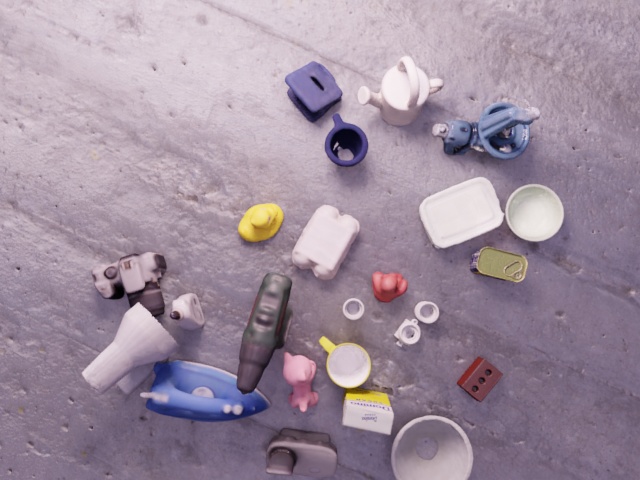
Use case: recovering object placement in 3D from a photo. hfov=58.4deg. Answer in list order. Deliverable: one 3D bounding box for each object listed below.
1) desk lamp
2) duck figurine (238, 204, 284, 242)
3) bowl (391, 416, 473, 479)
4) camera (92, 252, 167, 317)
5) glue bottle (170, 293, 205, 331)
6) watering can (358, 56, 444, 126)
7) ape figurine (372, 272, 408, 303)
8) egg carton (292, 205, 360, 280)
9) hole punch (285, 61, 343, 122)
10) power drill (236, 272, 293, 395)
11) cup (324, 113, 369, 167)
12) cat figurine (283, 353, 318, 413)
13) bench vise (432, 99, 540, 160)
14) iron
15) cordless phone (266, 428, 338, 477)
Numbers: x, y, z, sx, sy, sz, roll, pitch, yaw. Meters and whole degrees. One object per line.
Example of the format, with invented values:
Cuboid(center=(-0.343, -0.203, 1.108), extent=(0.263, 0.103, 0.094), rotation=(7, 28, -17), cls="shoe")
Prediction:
Cuboid(center=(-0.369, 0.225, 1.138), extent=(0.203, 0.213, 0.118), rotation=(-44, 86, -3), cls="desk lamp")
Cuboid(center=(-0.129, -0.040, 1.221), extent=(0.104, 0.086, 0.077), rotation=(-33, 86, -2), cls="duck figurine")
Cuboid(center=(0.226, 0.442, 1.185), extent=(0.167, 0.075, 0.167), rotation=(0, 85, 1), cls="bowl")
Cuboid(center=(-0.392, 0.104, 1.205), extent=(0.143, 0.101, 0.137), rotation=(-17, 85, -1), cls="camera")
Cuboid(center=(-0.276, 0.149, 1.164), extent=(0.037, 0.173, 0.078), rotation=(-16, 85, 0), cls="glue bottle")
Cuboid(center=(0.168, -0.308, 1.185), extent=(0.173, 0.194, 0.101), rotation=(-33, 86, -2), cls="watering can")
Cuboid(center=(0.144, 0.095, 1.205), extent=(0.078, 0.092, 0.076), rotation=(37, 87, 3), cls="ape figurine")
Cuboid(center=(0.011, 0.004, 1.224), extent=(0.107, 0.069, 0.150), rotation=(28, 86, 3), cls="egg carton")
Cuboid(center=(-0.013, -0.330, 1.240), extent=(0.101, 0.091, 0.108), rotation=(-41, 86, -2), cls="hole punch")
Cuboid(center=(-0.106, 0.180, 1.142), extent=(0.075, 0.208, 0.230), rotation=(14, 86, 2), cls="power drill")
Cuboid(center=(0.051, -0.206, 1.228), extent=(0.091, 0.095, 0.118), rotation=(-20, 85, -1), cls="cup")
Cuboid(center=(-0.040, 0.291, 1.178), extent=(0.067, 0.118, 0.128), rotation=(-6, 85, 0), cls="cat figurine")
Cuboid(center=(0.344, -0.216, 1.163), extent=(0.207, 0.220, 0.121), rotation=(-17, 85, -1), cls="bench vise")
Cuboid(center=(-0.232, 0.325, 1.165), extent=(0.258, 0.141, 0.119), rotation=(10, 86, 1), cls="iron")
Cuboid(center=(-0.038, 0.443, 1.132), extent=(0.147, 0.185, 0.094), rotation=(3, 85, 1), cls="cordless phone")
